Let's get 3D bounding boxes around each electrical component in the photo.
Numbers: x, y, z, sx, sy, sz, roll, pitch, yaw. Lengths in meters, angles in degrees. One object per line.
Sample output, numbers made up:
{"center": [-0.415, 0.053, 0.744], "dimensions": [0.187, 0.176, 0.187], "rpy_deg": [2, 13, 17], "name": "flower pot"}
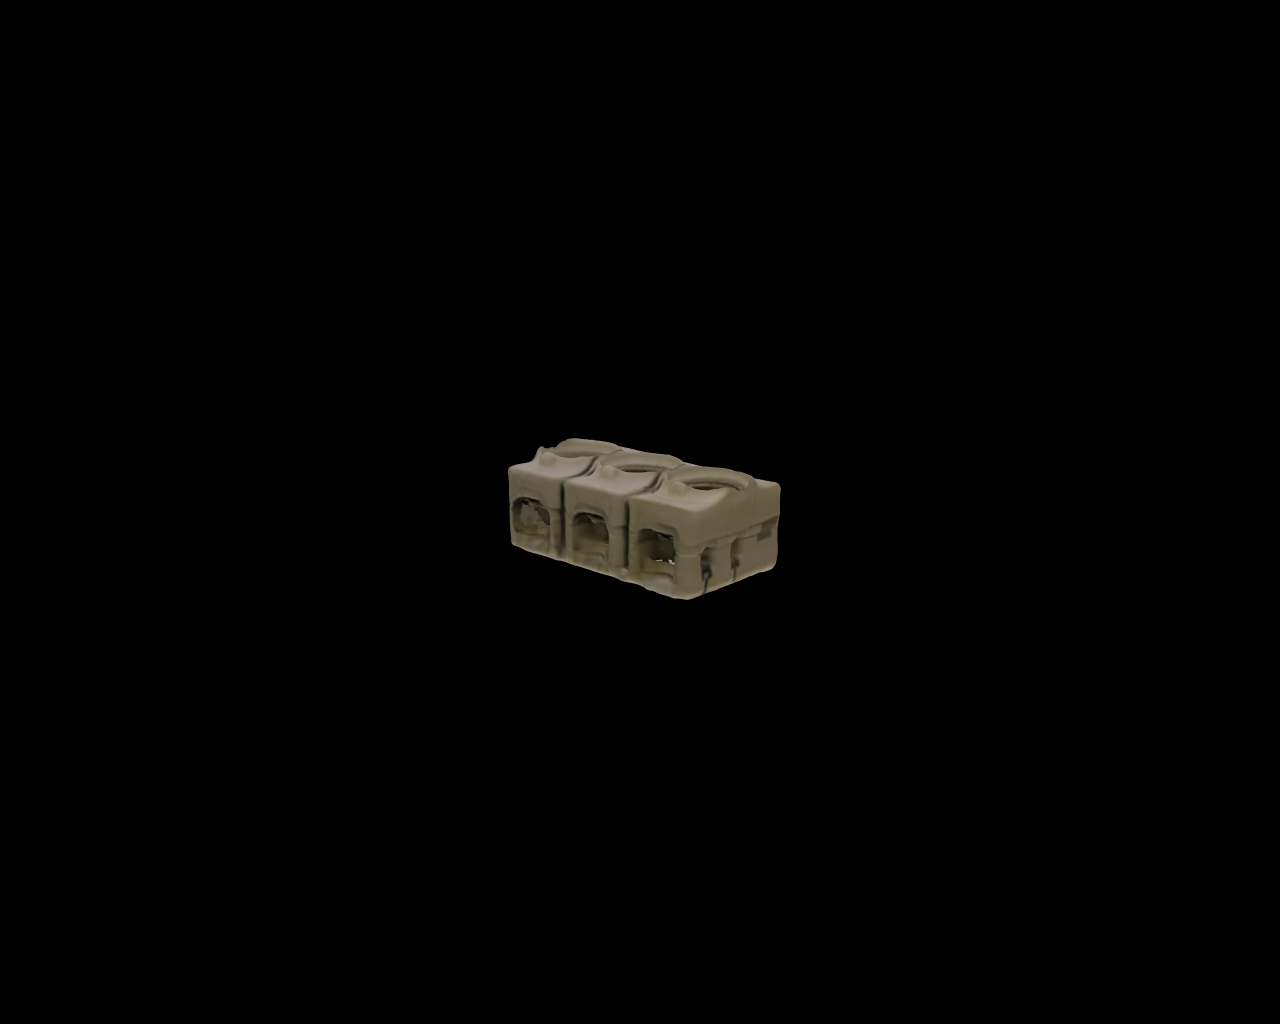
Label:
{"center": [0.001, -0.003, 0.650], "dimensions": [0.150, 0.061, 0.090], "rpy_deg": [15, 22, 40], "name": "electrical component"}
